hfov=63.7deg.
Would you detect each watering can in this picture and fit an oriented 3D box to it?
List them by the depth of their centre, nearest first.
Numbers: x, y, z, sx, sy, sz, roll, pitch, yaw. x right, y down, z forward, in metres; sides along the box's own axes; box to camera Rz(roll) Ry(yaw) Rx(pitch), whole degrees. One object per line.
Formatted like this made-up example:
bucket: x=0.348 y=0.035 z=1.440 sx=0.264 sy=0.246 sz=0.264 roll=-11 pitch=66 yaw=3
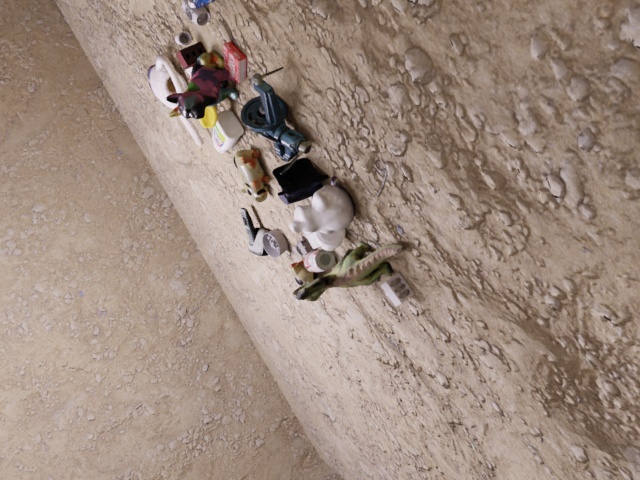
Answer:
watering can: x=-0.539 y=-0.525 z=1.917 sx=0.227 sy=0.105 sz=0.340 roll=35 pitch=148 yaw=46

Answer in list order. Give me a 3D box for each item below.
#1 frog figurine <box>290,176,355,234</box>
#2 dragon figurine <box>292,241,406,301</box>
frog figurine: x=0.004 y=-0.065 z=1.287 sx=0.124 sy=0.161 sz=0.134 roll=44 pitch=154 yaw=26
dragon figurine: x=0.047 y=0.100 z=1.316 sx=0.123 sy=0.245 sz=0.405 roll=60 pitch=161 yaw=6
